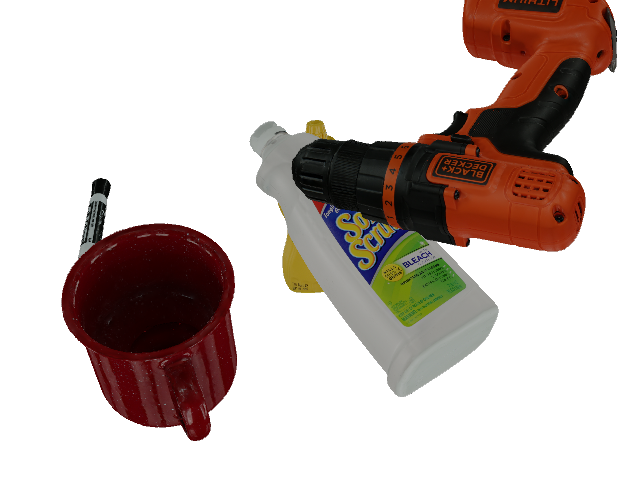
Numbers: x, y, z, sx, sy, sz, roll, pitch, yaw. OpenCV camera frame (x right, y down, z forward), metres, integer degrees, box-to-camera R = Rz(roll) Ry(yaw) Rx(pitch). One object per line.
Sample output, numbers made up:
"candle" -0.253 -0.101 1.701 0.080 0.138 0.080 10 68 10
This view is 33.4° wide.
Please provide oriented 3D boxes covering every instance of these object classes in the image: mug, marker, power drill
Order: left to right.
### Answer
"marker" -0.219 -0.020 1.040 0.020 0.020 0.121 0 40 -4
"mug" -0.085 0.059 0.592 0.093 0.117 0.081 -22 -38 -15
"power drill" 0.094 -0.080 0.668 0.185 0.187 0.057 13 -32 26

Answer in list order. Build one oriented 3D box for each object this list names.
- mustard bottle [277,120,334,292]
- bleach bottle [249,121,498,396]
"mustard bottle" 0.001 -0.040 1.183 0.096 0.192 0.058 -9 25 -10
"bleach bottle" 0.022 -0.001 0.844 0.102 0.251 0.068 -29 -27 -27
